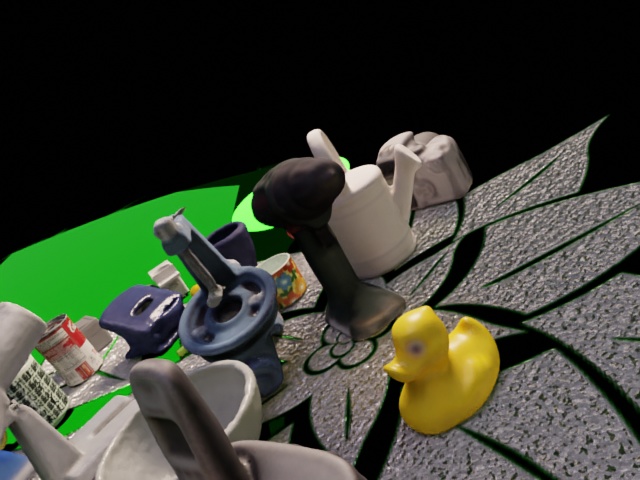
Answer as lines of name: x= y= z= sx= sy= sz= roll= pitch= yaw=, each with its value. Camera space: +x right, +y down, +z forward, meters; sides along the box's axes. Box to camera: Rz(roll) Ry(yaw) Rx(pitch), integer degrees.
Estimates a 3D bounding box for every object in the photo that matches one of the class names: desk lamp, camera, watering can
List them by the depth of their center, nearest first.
desk lamp: x=-0.339 y=0.191 z=0.646 sx=0.117 sy=0.214 sz=0.204 roll=-9 pitch=30 yaw=45
watering can: x=0.045 y=-0.059 z=0.730 sx=0.173 sy=0.194 sz=0.100 roll=-33 pitch=21 yaw=-8
camera: x=0.154 y=-0.121 z=0.859 sx=0.142 sy=0.101 sz=0.137 roll=-12 pitch=27 yaw=41

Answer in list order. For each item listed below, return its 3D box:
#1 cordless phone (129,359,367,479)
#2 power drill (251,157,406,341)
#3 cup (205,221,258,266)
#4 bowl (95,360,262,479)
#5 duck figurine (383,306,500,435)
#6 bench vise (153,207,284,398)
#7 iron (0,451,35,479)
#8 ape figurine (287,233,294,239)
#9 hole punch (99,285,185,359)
cordless phone: x=-0.046 y=0.155 z=0.370 sx=0.147 sy=0.185 sz=0.094 roll=-13 pitch=27 yaw=39
power drill: x=0.006 y=0.002 z=0.621 sx=0.076 sy=0.209 sz=0.229 roll=-37 pitch=22 yaw=-17
cup: x=-0.140 y=0.037 z=0.904 sx=0.091 sy=0.095 sz=0.118 roll=-21 pitch=22 yaw=24
bowl: x=-0.116 y=0.195 z=0.533 sx=0.167 sy=0.075 sz=0.167 roll=-26 pitch=21 yaw=11
duck figurine: x=0.094 y=0.092 z=0.467 sx=0.105 sy=0.086 sz=0.077 roll=-40 pitch=23 yaw=-24
bench vise: x=-0.125 y=0.057 z=0.657 sx=0.122 sy=0.220 sz=0.206 roll=-36 pitch=21 yaw=-15
iron: x=-0.482 y=0.312 z=0.663 sx=0.259 sy=0.142 sz=0.118 roll=-43 pitch=24 yaw=-30
ape figurine: x=-0.029 y=-0.047 z=0.952 sx=0.078 sy=0.092 sz=0.076 roll=-28 pitch=21 yaw=7
hole punch: x=-0.268 y=0.119 z=0.894 sx=0.100 sy=0.091 sz=0.109 roll=-17 pitch=24 yaw=32
